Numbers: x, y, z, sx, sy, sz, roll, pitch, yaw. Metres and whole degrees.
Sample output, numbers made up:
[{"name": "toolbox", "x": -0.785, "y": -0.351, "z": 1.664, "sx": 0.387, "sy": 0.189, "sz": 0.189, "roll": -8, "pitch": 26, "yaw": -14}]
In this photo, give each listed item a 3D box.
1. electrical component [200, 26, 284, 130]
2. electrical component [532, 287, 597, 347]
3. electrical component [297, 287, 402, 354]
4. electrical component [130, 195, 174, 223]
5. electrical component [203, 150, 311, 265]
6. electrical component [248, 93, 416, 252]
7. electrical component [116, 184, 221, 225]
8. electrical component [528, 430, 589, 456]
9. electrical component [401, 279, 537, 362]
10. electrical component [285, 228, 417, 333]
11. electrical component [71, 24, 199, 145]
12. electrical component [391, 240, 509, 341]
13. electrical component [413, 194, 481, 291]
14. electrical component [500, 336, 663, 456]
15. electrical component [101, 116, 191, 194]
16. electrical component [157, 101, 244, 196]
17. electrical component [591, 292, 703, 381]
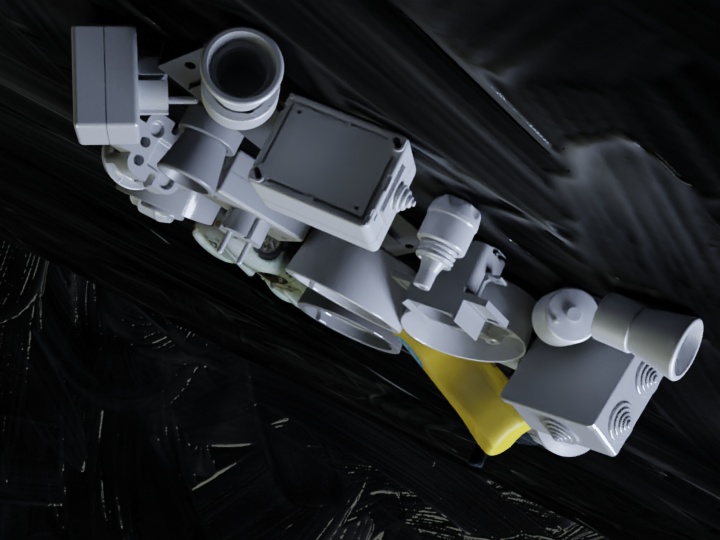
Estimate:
[{"name": "electrical component", "x": -0.066, "y": -0.105, "z": 0.596, "sx": 0.045, "sy": 0.045, "sz": 0.055, "roll": 27, "pitch": 169, "yaw": -3}, {"name": "electrical component", "x": 0.145, "y": 0.036, "z": 0.785, "sx": 0.040, "sy": 0.040, "sz": 0.078, "roll": 27, "pitch": 169, "yaw": -3}, {"name": "electrical component", "x": 0.001, "y": 0.029, "z": 1.026, "sx": 0.108, "sy": 0.060, "sz": 0.108, "roll": 25, "pitch": 169, "yaw": 5}, {"name": "electrical component", "x": -0.206, "y": -0.076, "z": 1.054, "sx": 0.062, "sy": 0.043, "sz": 0.043, "roll": 26, "pitch": 169, "yaw": 11}, {"name": "electrical component", "x": -0.088, "y": -0.042, "z": 0.857, "sx": 0.083, "sy": 0.075, "sz": 0.047, "roll": 31, "pitch": 168, "yaw": -26}, {"name": "electrical component", "x": -0.009, "y": -0.055, "z": 0.655, "sx": 0.096, "sy": 0.061, "sz": 0.061, "roll": 23, "pitch": 169, "yaw": 14}, {"name": "electrical component", "x": -0.164, "y": -0.080, "z": 0.948, "sx": 0.099, "sy": 0.064, "sz": 0.099, "roll": 22, "pitch": -178, "yaw": -1}, {"name": "electrical component", "x": 0.195, "y": 0.136, "z": 1.039, "sx": 0.080, "sy": 0.080, "sz": 0.051, "roll": 30, "pitch": 174, "yaw": -20}, {"name": "electrical component", "x": 0.088, "y": 0.035, "z": 0.844, "sx": 0.099, "sy": 0.064, "sz": 0.099, "roll": 25, "pitch": 169, "yaw": 5}, {"name": "electrical component", "x": 0.000, "y": 0.000, "z": 0.883, "sx": 0.108, "sy": 0.060, "sz": 0.108, "roll": 29, "pitch": 174, "yaw": 3}, {"name": "electrical component", "x": -0.141, "y": -0.116, "z": 0.681, "sx": 0.077, "sy": 0.065, "sz": 0.047, "roll": -2, "pitch": 173, "yaw": -11}, {"name": "electrical component", "x": 0.069, "y": 0.009, "z": 0.770, "sx": 0.081, "sy": 0.063, "sz": 0.042, "roll": 18, "pitch": 166, "yaw": 34}, {"name": "electrical component", "x": 0.052, "y": -0.016, "z": 0.695, "sx": 0.035, "sy": 0.061, "sz": 0.035, "roll": 25, "pitch": 169, "yaw": 5}, {"name": "electrical component", "x": 0.169, "y": 0.084, "z": 0.807, "sx": 0.100, "sy": 0.099, "sz": 0.048, "roll": 13, "pitch": 151, "yaw": 48}, {"name": "electrical component", "x": -0.171, "y": -0.092, "z": 0.860, "sx": 0.078, "sy": 0.058, "sz": 0.057, "roll": 34, "pitch": 163, "yaw": -36}, {"name": "electrical component", "x": -0.111, "y": -0.086, "z": 0.755, "sx": 0.045, "sy": 0.055, "sz": 0.045, "roll": 25, "pitch": 169, "yaw": 5}, {"name": "electrical component", "x": 0.188, "y": 0.041, "z": 0.713, "sx": 0.065, "sy": 0.044, "sz": 0.044, "roll": 24, "pitch": 170, "yaw": 33}]
